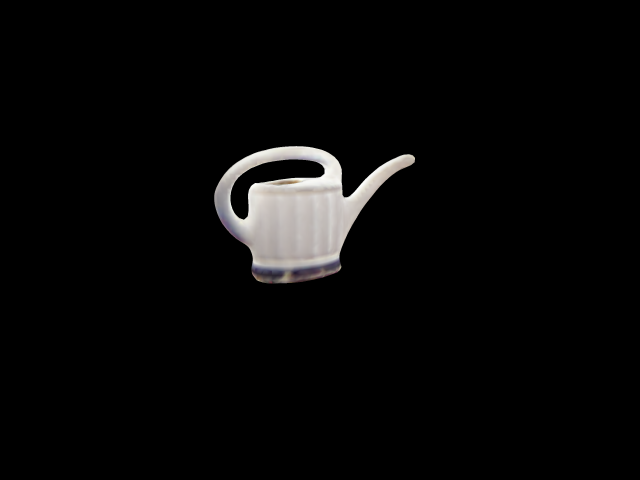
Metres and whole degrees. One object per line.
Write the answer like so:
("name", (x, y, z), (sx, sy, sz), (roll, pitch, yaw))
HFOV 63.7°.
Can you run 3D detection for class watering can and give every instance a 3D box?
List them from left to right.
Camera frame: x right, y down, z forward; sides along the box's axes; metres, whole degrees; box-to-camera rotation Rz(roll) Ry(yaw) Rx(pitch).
("watering can", (0.003, -0.043, 0.850), (0.348, 0.222, 0.105), (-5, 13, -19))
